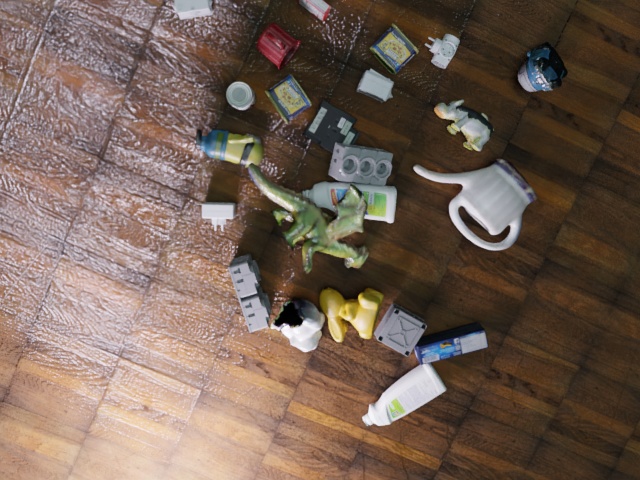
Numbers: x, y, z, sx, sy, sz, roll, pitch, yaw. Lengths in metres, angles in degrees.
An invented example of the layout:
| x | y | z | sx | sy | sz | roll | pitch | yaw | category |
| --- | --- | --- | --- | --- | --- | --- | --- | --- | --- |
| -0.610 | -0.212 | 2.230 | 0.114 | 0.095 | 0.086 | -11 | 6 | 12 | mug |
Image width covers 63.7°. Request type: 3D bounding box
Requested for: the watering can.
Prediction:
| x | y | z | sx | sy | sz | roll | pitch | yaw | category |
| --- | --- | --- | --- | --- | --- | --- | --- | --- | --- |
| 0.434 | -0.133 | 1.393 | 0.224 | 0.346 | 0.105 | -43 | 8 | 3 | watering can |

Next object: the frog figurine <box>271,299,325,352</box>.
| x | y | z | sx | sy | sz | roll | pitch | yaw | category |
| --- | --- | --- | --- | --- | --- | --- | --- | --- | --- |
| -0.044 | 0.238 | 1.431 | 0.136 | 0.126 | 0.157 | -27 | -45 | 21 | frog figurine |

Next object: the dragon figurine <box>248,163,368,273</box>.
| x | y | z | sx | sy | sz | roll | pitch | yaw | category |
| --- | --- | --- | --- | --- | --- | --- | --- | --- | --- |
| 0.004 | -0.068 | 1.357 | 0.242 | 0.403 | 0.124 | -26 | 25 | 2 | dragon figurine |
